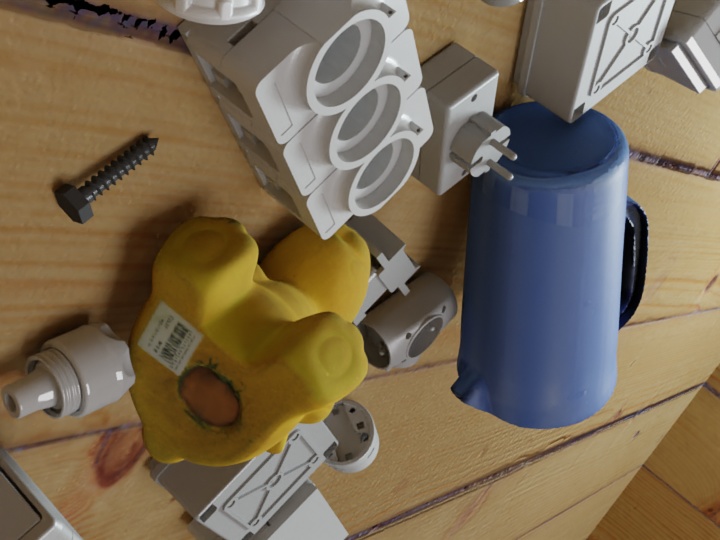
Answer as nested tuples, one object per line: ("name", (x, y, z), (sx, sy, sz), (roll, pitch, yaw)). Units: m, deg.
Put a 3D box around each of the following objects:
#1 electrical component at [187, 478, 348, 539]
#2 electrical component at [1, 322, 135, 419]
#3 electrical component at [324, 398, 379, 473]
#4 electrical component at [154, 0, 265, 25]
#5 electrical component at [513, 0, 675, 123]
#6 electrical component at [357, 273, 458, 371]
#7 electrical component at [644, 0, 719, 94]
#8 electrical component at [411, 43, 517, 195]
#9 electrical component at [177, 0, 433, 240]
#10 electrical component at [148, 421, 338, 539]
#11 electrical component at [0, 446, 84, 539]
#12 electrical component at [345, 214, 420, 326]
("electrical component", (-0.073, 0.207, 0.867), (0.089, 0.062, 0.150), (-44, 155, -13))
("electrical component", (-0.149, 0.055, 0.544), (0.062, 0.043, 0.043), (-25, 145, -42))
("electrical component", (-0.012, 0.138, 0.885), (0.055, 0.055, 0.047), (-46, 159, -9))
("electrical component", (-0.059, -0.133, 0.433), (0.048, 0.048, 0.062), (-26, 140, -42))
("electrical component", (0.166, -0.175, 0.741), (0.109, 0.056, 0.108), (-38, 153, -26))
("electrical component", (0.033, 0.051, 0.849), (0.077, 0.044, 0.079), (-34, 151, -32))
("electrical component", (0.244, -0.182, 0.828), (0.061, 0.096, 0.062), (-50, 126, -1))
("electrical component", (0.069, -0.084, 0.680), (0.047, 0.076, 0.083), (-38, 153, -25))
("electrical component", (-0.017, -0.090, 0.542), (0.089, 0.062, 0.150), (-45, 155, -11))
("electrical component", (-0.078, 0.130, 0.755), (0.108, 0.056, 0.108), (-46, 155, -11))
("electrical component", (-0.183, 0.130, 0.528), (0.062, 0.096, 0.061), (-42, 153, -17))
("electrical component", (0.000, 0.000, 0.725), (0.064, 0.042, 0.081), (-45, 155, -2))
